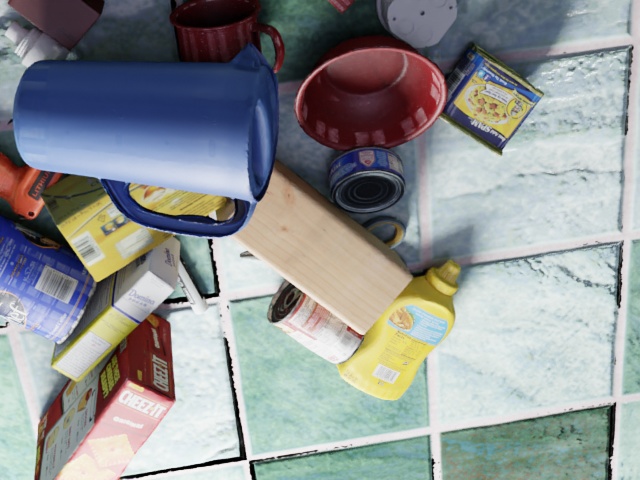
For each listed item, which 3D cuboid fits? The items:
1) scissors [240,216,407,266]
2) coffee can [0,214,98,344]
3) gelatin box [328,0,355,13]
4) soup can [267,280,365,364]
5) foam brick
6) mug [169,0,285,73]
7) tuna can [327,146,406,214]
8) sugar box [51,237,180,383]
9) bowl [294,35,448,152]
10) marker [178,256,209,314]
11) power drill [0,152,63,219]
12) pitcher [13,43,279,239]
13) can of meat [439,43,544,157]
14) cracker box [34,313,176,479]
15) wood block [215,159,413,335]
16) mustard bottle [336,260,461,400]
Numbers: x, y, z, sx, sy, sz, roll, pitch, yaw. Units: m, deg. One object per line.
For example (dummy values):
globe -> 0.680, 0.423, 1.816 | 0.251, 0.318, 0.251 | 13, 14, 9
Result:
scissors -> 0.015, 0.002, 1.252 | 0.201, 0.016, 0.096 | 14, 113, -16
coffee can -> -0.327, 0.039, 1.169 | 0.140, 0.103, 0.103 | 29, 110, -21
gelatin box -> 0.016, -0.289, 1.092 | 0.089, 0.030, 0.073 | 39, 105, -24
soup can -> -0.003, 0.095, 1.268 | 0.102, 0.068, 0.068 | 35, 107, -24
foam brick -> -0.263, -0.237, 1.065 | 0.078, 0.051, 0.053 | 38, 108, -24
mug -> -0.090, -0.195, 1.086 | 0.117, 0.093, 0.081 | 6, 125, 19
tuna can -> 0.052, -0.065, 1.191 | 0.086, 0.034, 0.086 | -4, 147, -3
sugar box -> -0.227, 0.072, 1.194 | 0.176, 0.093, 0.048 | -40, 118, 21
bowl -> 0.051, -0.164, 1.129 | 0.162, 0.055, 0.162 | -4, 145, -3
marker -> -0.162, 0.035, 1.239 | 0.020, 0.020, 0.121 | -23, 118, 3
power drill -> -0.351, -0.119, 1.111 | 0.187, 0.057, 0.185 | 28, 110, -19
pitcher -> -0.165, -0.102, 1.034 | 0.243, 0.149, 0.145 | 5, 146, 9
can of meat -> 0.182, -0.155, 1.173 | 0.102, 0.057, 0.084 | 29, 107, -22
cracker box -> -0.249, 0.201, 1.231 | 0.072, 0.164, 0.214 | 29, 110, -24
wood block -> -0.008, 0.002, 1.189 | 0.206, 0.091, 0.090 | 37, 99, -18
mustard bottle -> 0.108, 0.103, 1.294 | 0.096, 0.058, 0.192 | 26, 111, -24
